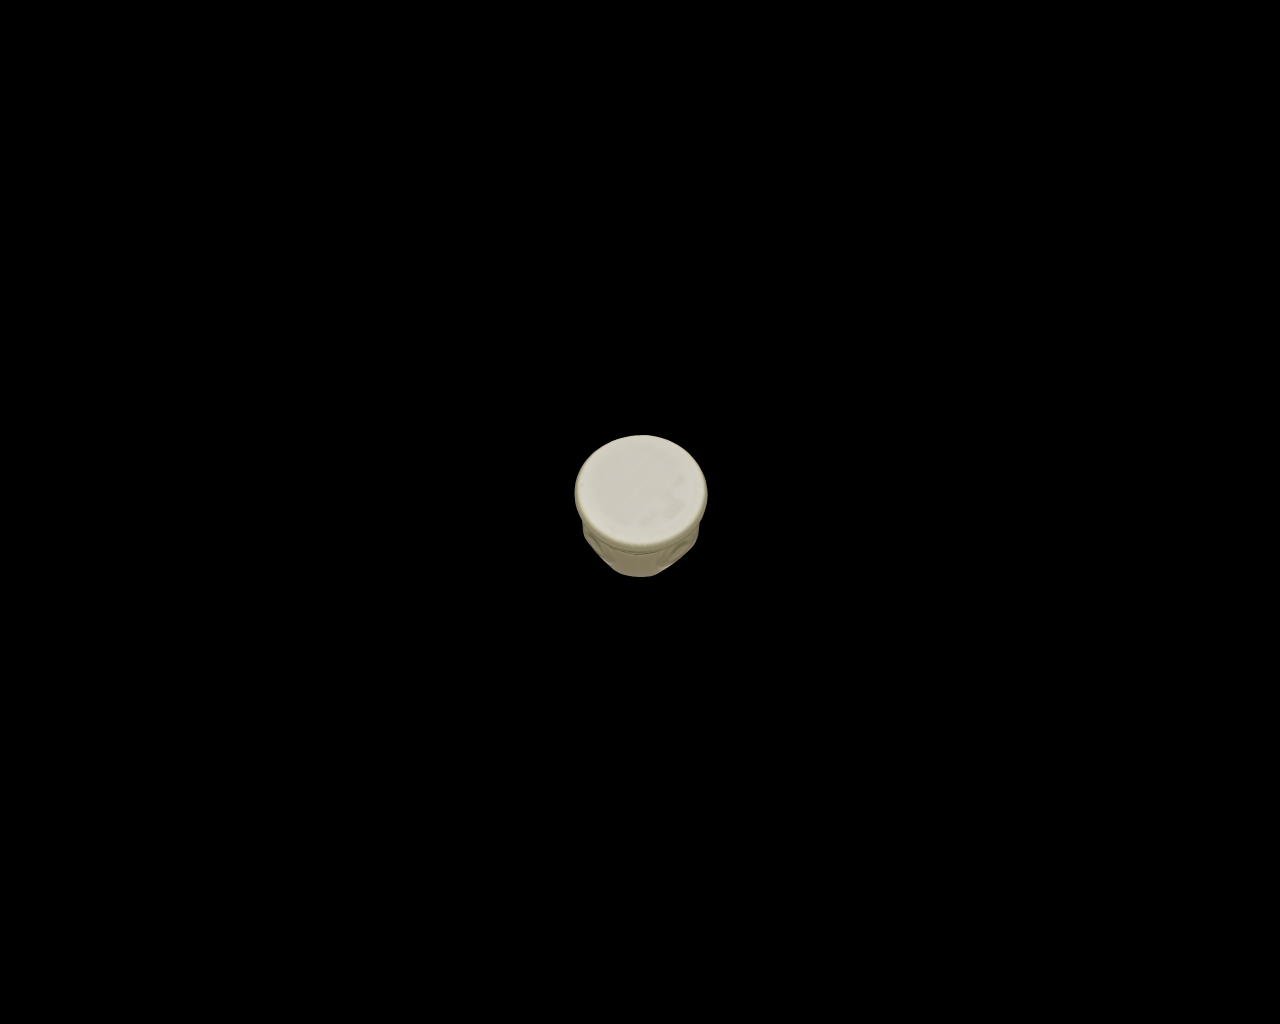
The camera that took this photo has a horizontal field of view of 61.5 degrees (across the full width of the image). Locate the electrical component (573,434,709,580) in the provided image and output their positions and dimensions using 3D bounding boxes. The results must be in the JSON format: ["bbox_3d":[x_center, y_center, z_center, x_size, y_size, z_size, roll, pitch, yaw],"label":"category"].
[{"bbox_3d":[0.001,-0.003,0.650,0.080,0.080,0.051,0,-29,0],"label":"electrical component"}]
